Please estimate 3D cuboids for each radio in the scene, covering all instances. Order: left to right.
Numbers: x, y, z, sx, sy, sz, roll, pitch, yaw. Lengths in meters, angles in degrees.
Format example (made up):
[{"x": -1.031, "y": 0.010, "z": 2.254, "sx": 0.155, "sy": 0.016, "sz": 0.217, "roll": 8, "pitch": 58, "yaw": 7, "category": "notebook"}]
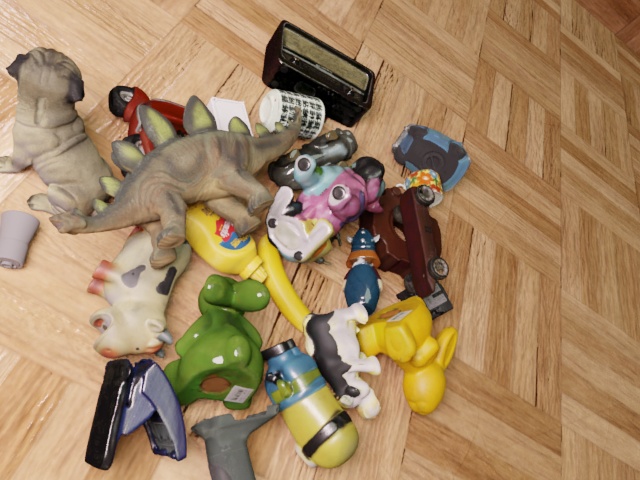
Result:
[{"x": -0.001, "y": -0.332, "z": 1.093, "sx": 0.229, "sy": 0.073, "sz": 0.131, "roll": 22, "pitch": 52, "yaw": -20, "category": "radio"}]

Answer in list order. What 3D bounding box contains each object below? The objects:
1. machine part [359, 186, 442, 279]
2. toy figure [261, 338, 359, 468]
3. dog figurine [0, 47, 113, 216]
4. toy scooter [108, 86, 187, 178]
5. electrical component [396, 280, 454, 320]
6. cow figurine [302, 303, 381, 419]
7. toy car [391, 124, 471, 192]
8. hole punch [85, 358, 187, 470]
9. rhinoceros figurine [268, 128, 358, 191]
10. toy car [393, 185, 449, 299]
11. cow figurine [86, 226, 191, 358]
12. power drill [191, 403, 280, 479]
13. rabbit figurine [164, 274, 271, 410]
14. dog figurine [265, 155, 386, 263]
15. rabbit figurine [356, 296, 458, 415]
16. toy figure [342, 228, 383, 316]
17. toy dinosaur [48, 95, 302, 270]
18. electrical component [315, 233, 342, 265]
[{"x": 0.152, "y": -0.014, "z": 1.009, "sx": 0.179, "sy": 0.056, "sz": 0.179, "roll": 17, "pitch": 55, "yaw": -26, "category": "machine part"}, {"x": -0.018, "y": 0.220, "z": 0.726, "sx": 0.082, "sy": 0.089, "sz": 0.180, "roll": -20, "pitch": 77, "yaw": -32, "category": "toy figure"}, {"x": -0.314, "y": -0.123, "z": 0.676, "sx": 0.172, "sy": 0.190, "sz": 0.121, "roll": 35, "pitch": 49, "yaw": -13, "category": "dog figurine"}, {"x": -0.243, "y": -0.161, "z": 0.827, "sx": 0.135, "sy": 0.075, "sz": 0.184, "roll": -2, "pitch": 59, "yaw": -34, "category": "toy scooter"}, {"x": 0.202, "y": 0.106, "z": 0.974, "sx": 0.119, "sy": 0.048, "sz": 0.075, "roll": -15, "pitch": 72, "yaw": -37, "category": "electrical component"}, {"x": 0.032, "y": 0.183, "z": 0.782, "sx": 0.098, "sy": 0.068, "sz": 0.167, "roll": -8, "pitch": 79, "yaw": -24, "category": "cow figurine"}, {"x": 0.237, "y": -0.183, "z": 1.152, "sx": 0.162, "sy": 0.109, "sz": 0.103, "roll": 32, "pitch": 26, "yaw": 1, "category": "toy car"}, {"x": -0.200, "y": 0.191, "z": 0.600, "sx": 0.092, "sy": 0.142, "sz": 0.116, "roll": 12, "pitch": 70, "yaw": -26, "category": "hole punch"}, {"x": -0.003, "y": -0.144, "z": 0.958, "sx": 0.190, "sy": 0.112, "sz": 0.073, "roll": -33, "pitch": 100, "yaw": -30, "category": "rhinoceros figurine"}, {"x": 0.174, "y": 0.001, "z": 0.920, "sx": 0.053, "sy": 0.089, "sz": 0.202, "roll": 7, "pitch": 61, "yaw": -26, "category": "toy car"}, {"x": -0.227, "y": 0.066, "z": 0.691, "sx": 0.127, "sy": 0.085, "sz": 0.195, "roll": 29, "pitch": 48, "yaw": -9, "category": "cow figurine"}, {"x": -0.070, "y": 0.310, "z": 0.650, "sx": 0.232, "sy": 0.086, "sz": 0.207, "roll": 1, "pitch": 70, "yaw": -30, "category": "power drill"}, {"x": -0.133, "y": 0.109, "z": 0.697, "sx": 0.121, "sy": 0.159, "sz": 0.170, "roll": 8, "pitch": 43, "yaw": -19, "category": "rabbit figurine"}, {"x": 0.026, "y": -0.053, "z": 0.869, "sx": 0.109, "sy": 0.191, "sz": 0.219, "roll": 37, "pitch": 16, "yaw": 20, "category": "dog figurine"}, {"x": 0.148, "y": 0.188, "z": 0.863, "sx": 0.162, "sy": 0.122, "sz": 0.173, "roll": -24, "pitch": 91, "yaw": -50, "category": "rabbit figurine"}, {"x": 0.071, "y": 0.052, "z": 0.912, "sx": 0.064, "sy": 0.057, "sz": 0.154, "roll": 16, "pitch": 54, "yaw": -16, "category": "toy figure"}, {"x": -0.150, "y": -0.100, "z": 0.737, "sx": 0.471, "sy": 0.105, "sz": 0.198, "roll": -26, "pitch": 79, "yaw": -48, "category": "toy dinosaur"}, {"x": -0.002, "y": -0.004, "z": 0.910, "sx": 0.078, "sy": 0.045, "sz": 0.102, "roll": 22, "pitch": 47, "yaw": 5, "category": "electrical component"}]
